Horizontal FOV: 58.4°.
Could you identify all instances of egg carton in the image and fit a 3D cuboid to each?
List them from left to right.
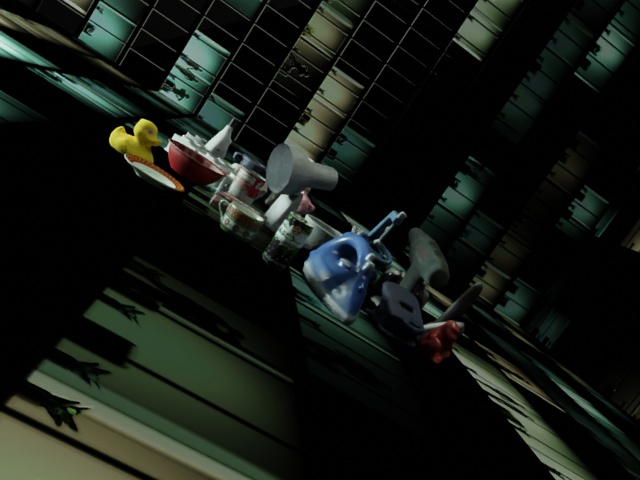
[{"bbox_3d":[-0.217,-0.170,1.681,0.107,0.069,0.150,35,7,10],"label":"egg carton"}]

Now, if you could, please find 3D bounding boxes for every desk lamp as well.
[{"bbox_3d":[-0.061,-0.112,1.421,0.204,0.213,0.117,28,10,-41],"label":"desk lamp"}]

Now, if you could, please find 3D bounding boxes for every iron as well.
[{"bbox_3d":[0.060,0.058,1.130,0.119,0.141,0.258,31,8,-19],"label":"iron"}]

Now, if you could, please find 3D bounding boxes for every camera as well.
[{"bbox_3d":[0.227,0.135,1.520,0.143,0.101,0.137,34,7,0],"label":"camera"}]

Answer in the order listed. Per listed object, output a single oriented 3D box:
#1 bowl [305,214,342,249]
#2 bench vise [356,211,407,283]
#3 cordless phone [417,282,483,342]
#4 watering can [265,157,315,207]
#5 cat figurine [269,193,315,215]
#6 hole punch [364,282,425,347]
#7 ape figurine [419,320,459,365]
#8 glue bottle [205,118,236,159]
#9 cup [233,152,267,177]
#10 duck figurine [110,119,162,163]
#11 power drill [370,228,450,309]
[{"bbox_3d":[0.014,0.005,1.532,0.167,0.074,0.167,33,7,-4],"label":"bowl"},{"bbox_3d":[0.145,-0.006,1.605,0.122,0.219,0.206,28,9,-39],"label":"bench vise"},{"bbox_3d":[0.301,0.167,1.302,0.094,0.185,0.148,36,7,14],"label":"cordless phone"},{"bbox_3d":[-0.081,-0.172,1.797,0.101,0.194,0.173,35,7,5],"label":"watering can"},{"bbox_3d":[-0.075,-0.104,1.683,0.067,0.117,0.127,27,10,-43],"label":"cat figurine"},{"bbox_3d":[0.165,0.152,1.176,0.109,0.091,0.101,30,8,-29],"label":"hole punch"},{"bbox_3d":[0.257,0.209,1.204,0.078,0.092,0.076,30,8,-30],"label":"ape figurine"},{"bbox_3d":[-0.291,-0.281,1.667,0.037,0.173,0.078,37,8,26],"label":"glue bottle"},{"bbox_3d":[-0.234,-0.212,1.783,0.118,0.095,0.091,30,8,-29],"label":"cup"},{"bbox_3d":[-0.376,-0.211,1.188,0.104,0.086,0.078,35,7,7],"label":"duck figurine"},{"bbox_3d":[0.213,0.085,1.359,0.076,0.208,0.229,31,8,-22],"label":"power drill"}]
